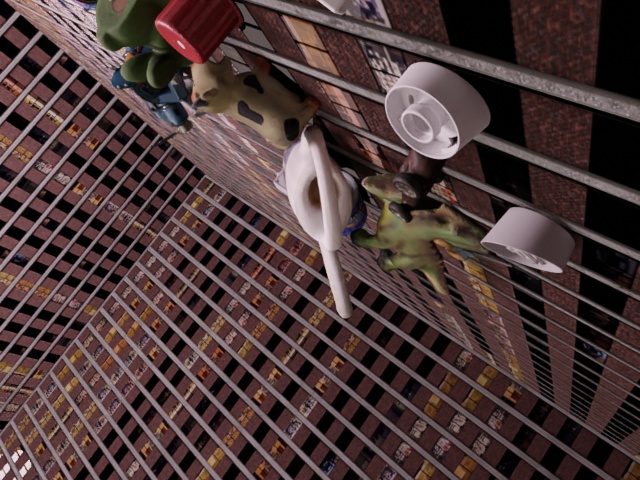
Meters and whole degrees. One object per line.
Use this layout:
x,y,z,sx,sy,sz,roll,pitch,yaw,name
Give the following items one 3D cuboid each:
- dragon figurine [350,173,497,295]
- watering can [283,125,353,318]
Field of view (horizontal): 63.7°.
0.196,0.006,0.904,0.405,0.123,0.243,38,166,-30,dragon figurine
0.003,-0.047,0.931,0.228,0.104,0.341,-113,13,-61,watering can
